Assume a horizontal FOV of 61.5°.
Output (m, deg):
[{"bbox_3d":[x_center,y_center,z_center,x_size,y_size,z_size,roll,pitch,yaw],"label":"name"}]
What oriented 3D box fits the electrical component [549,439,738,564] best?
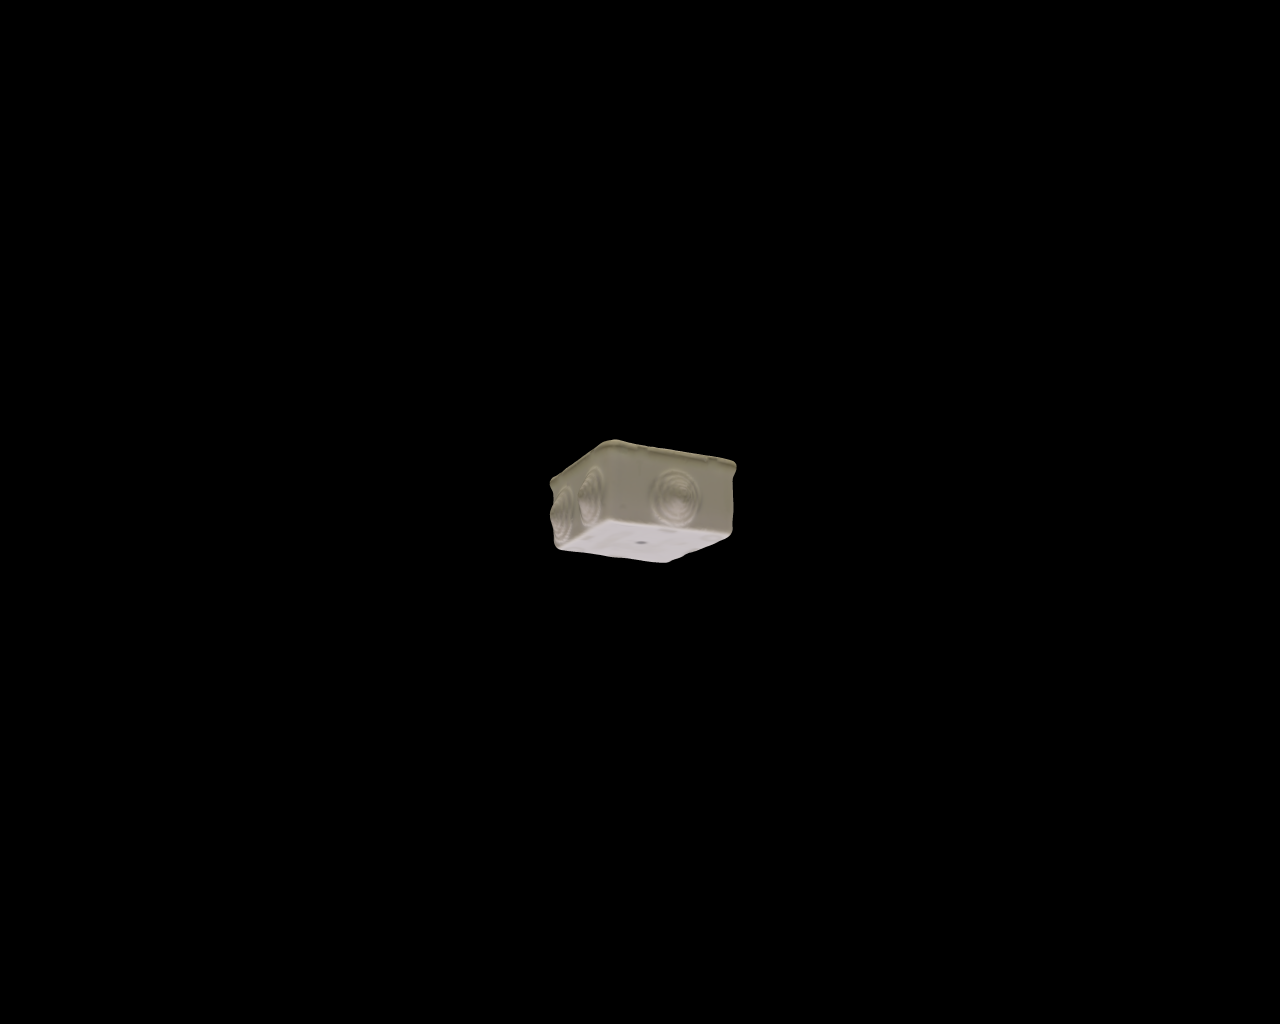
[{"bbox_3d":[0.001,-0.003,0.650,0.100,0.048,0.099,8,-18,-27],"label":"electrical component"}]
